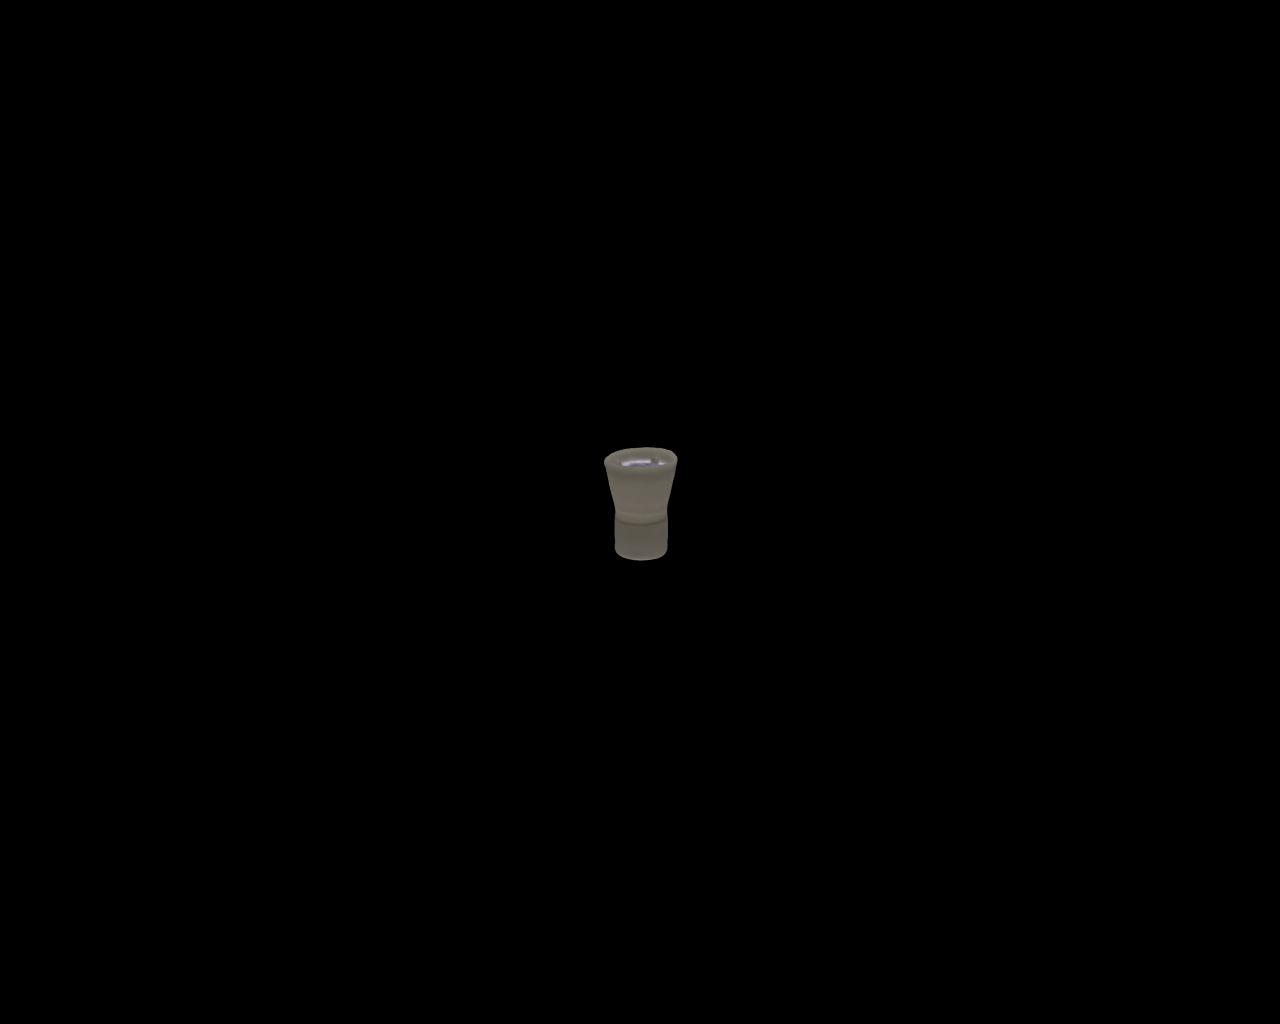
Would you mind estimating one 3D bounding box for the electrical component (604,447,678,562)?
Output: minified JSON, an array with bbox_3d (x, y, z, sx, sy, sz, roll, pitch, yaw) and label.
[{"bbox_3d":[0.001,-0.003,0.650,0.044,0.065,0.044,0,19,0],"label":"electrical component"}]
